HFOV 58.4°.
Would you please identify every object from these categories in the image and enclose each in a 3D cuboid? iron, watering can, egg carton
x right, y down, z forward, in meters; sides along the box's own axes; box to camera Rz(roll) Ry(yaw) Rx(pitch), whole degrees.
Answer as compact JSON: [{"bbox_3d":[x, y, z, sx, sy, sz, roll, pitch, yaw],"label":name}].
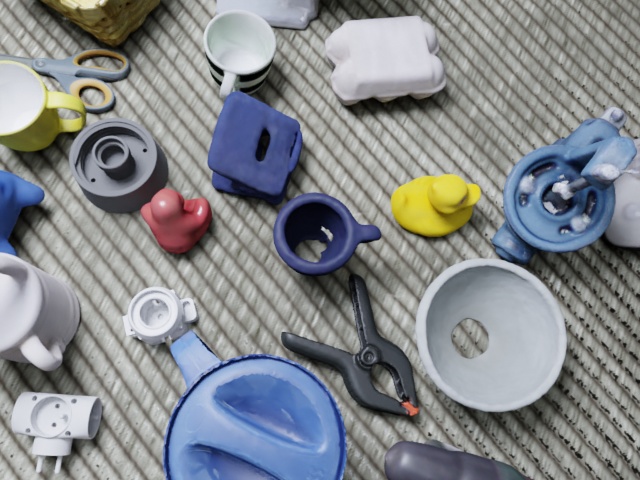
[{"bbox_3d":[-0.447,-0.057,0.608,0.258,0.141,0.119,15,74,0],"label":"iron"},{"bbox_3d":[-0.323,0.060,0.558,0.173,0.194,0.101,22,74,2],"label":"watering can"},{"bbox_3d":[0.083,-0.228,0.734,0.150,0.069,0.107,-8,75,-7],"label":"egg carton"}]

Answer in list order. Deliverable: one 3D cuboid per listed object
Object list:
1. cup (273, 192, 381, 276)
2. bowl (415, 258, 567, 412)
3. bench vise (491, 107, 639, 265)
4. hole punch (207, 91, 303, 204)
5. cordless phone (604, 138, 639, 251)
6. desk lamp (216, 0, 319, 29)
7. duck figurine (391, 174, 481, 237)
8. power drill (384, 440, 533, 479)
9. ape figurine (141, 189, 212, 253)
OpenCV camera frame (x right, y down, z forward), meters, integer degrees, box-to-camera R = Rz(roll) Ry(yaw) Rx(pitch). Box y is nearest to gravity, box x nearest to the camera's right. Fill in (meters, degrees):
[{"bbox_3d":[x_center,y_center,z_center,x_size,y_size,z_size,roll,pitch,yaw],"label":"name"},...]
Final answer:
[{"bbox_3d":[0.006,0.002,0.652,0.118,0.095,0.092,-2,75,-5],"label":"cup"},{"bbox_3d":[0.183,0.108,0.648,0.167,0.074,0.167,1,75,-4],"label":"bowl"},{"bbox_3d":[0.280,-0.084,0.633,0.121,0.219,0.207,21,74,2],"label":"bench vise"},{"bbox_3d":[-0.074,-0.109,0.678,0.101,0.091,0.109,14,74,-1],"label":"hole punch"},{"bbox_3d":[0.412,-0.070,0.658,0.094,0.185,0.147,8,74,-2],"label":"cordless phone"},{"bbox_3d":[-0.029,-0.355,0.685,0.203,0.213,0.118,3,74,-3],"label":"desk lamp"},{"bbox_3d":[0.140,-0.050,0.682,0.104,0.086,0.077,0,75,-4],"label":"duck figurine"},{"bbox_3d":[0.150,0.243,0.539,0.229,0.208,0.076,22,74,2],"label":"power drill"},{"bbox_3d":[-0.166,-0.029,0.648,0.078,0.092,0.076,14,74,-1],"label":"ape figurine"}]
